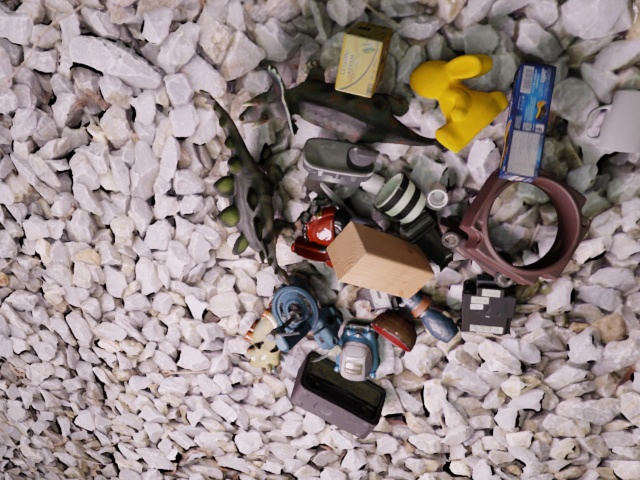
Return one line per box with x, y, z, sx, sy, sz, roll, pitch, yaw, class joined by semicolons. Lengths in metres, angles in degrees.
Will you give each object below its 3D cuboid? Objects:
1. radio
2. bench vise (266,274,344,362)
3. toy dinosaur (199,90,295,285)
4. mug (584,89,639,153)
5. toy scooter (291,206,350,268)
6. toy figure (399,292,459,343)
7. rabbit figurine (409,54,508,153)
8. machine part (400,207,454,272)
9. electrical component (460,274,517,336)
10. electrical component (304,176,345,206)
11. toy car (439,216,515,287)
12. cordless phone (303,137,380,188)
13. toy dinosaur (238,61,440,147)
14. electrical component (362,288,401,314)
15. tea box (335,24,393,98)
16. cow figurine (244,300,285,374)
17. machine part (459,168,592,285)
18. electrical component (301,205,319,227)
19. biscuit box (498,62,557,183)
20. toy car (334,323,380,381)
0.045;0.393;1.357;0.230;0.131;0.073;27;122;0;radio
-0.043;0.196;1.228;0.129;0.240;0.223;-23;93;28;bench vise
-0.144;-0.094;1.116;0.105;0.199;0.470;-11;115;16;toy dinosaur
0.532;-0.214;0.951;0.110;0.081;0.107;11;108;15;mug
-0.002;-0.004;1.163;0.135;0.075;0.183;6;140;10;toy scooter
0.245;0.167;1.223;0.064;0.057;0.154;-44;80;-10;toy figure
0.242;-0.265;0.977;0.173;0.122;0.162;46;127;11;rabbit figurine
0.238;0.002;1.148;0.084;0.039;0.138;-38;106;-2;machine part
0.370;0.141;1.185;0.115;0.058;0.134;4;118;10;electrical component
0.009;-0.121;1.148;0.078;0.045;0.102;34;120;-6;electrical component
0.325;0.024;1.117;0.202;0.089;0.053;34;124;-4;toy car
0.039;-0.156;1.018;0.147;0.184;0.088;10;91;-3;cordless phone
0.046;-0.234;0.997;0.405;0.192;0.131;16;122;7;toy dinosaur
0.135;0.107;1.233;0.075;0.048;0.119;-14;112;21;electrical component
0.080;-0.323;0.953;0.068;0.170;0.098;15;118;5;tea box
-0.124;0.254;1.360;0.127;0.085;0.195;37;119;1;cow figurine
0.391;-0.030;1.027;0.201;0.087;0.201;32;89;-2;machine part
-0.008;-0.040;1.206;0.063;0.021;0.094;25;126;2;electrical component
0.366;-0.207;0.953;0.059;0.063;0.202;10;89;8;biscuit box
0.092;0.287;1.308;0.109;0.103;0.161;8;120;9;toy car
